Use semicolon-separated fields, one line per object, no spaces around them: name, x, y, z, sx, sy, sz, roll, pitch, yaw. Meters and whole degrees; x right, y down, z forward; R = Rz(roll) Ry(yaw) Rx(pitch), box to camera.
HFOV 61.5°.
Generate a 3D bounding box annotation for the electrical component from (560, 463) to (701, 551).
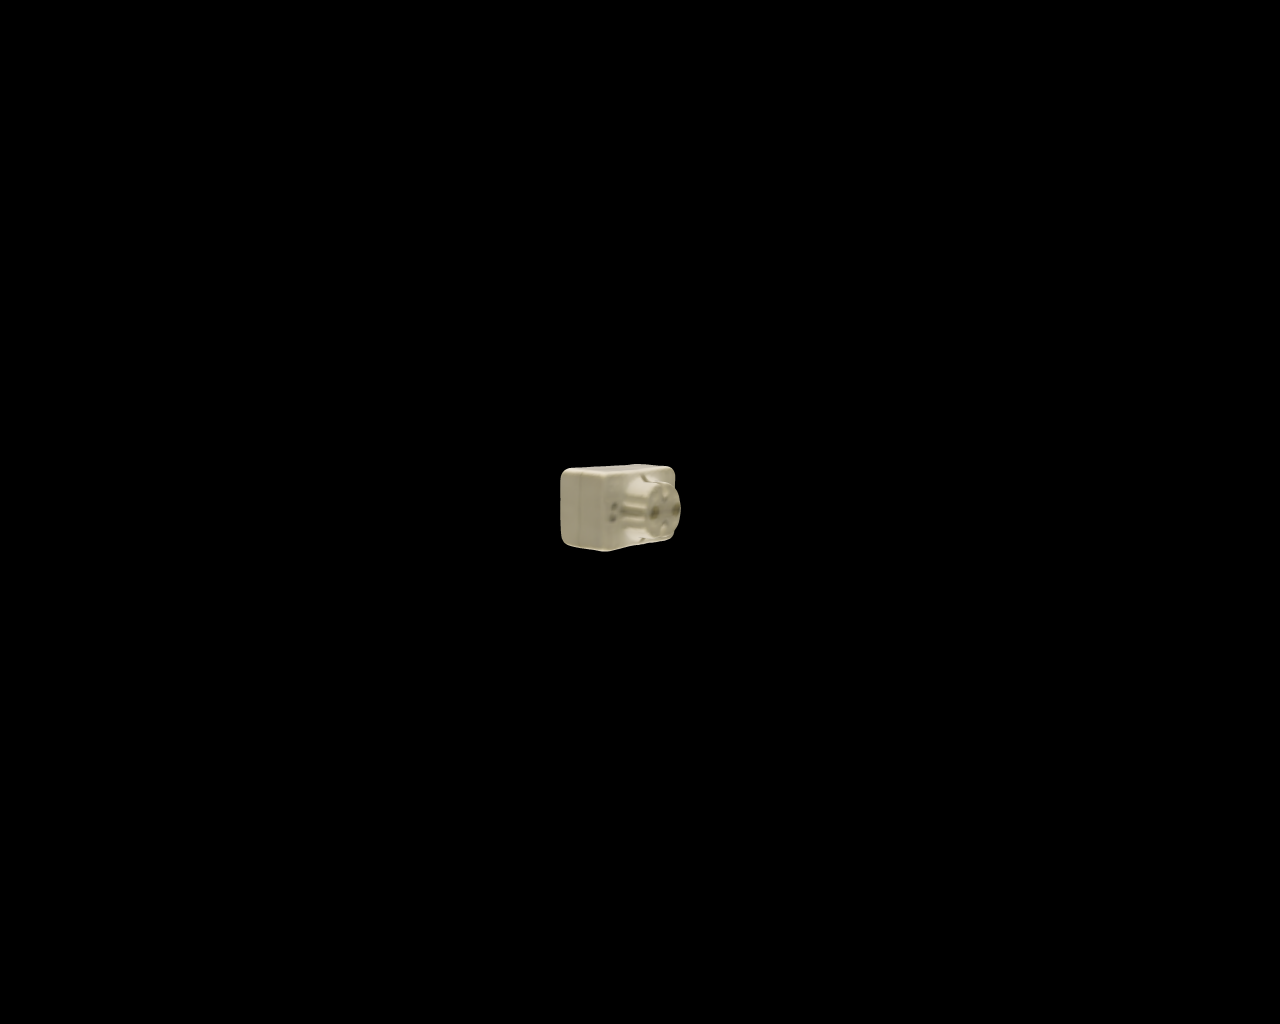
electrical component;0.001;-0.003;0.650;0.077;0.047;0.066;6;9;43
